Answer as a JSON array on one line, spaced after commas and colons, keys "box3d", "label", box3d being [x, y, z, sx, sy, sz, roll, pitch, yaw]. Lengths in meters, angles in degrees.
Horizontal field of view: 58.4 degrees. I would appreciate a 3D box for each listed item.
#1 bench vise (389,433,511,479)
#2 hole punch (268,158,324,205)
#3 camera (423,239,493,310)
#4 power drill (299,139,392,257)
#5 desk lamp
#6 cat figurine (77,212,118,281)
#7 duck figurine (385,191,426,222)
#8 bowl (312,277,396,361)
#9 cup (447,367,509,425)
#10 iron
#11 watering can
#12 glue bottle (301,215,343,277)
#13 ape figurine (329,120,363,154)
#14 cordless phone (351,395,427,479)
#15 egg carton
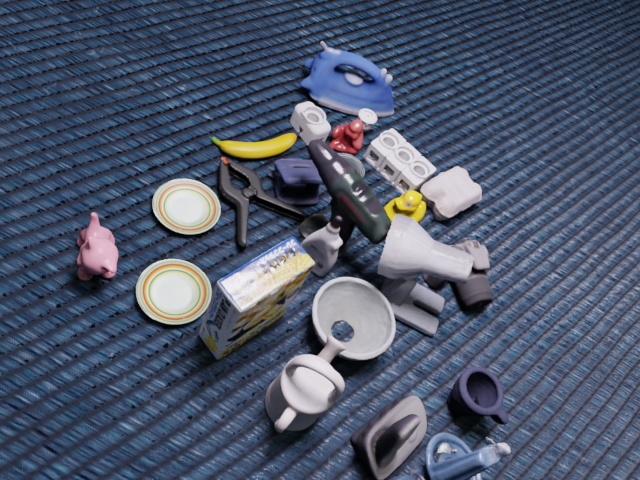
[{"box3d": [0.201, 0.389, 0.913, 0.208, 0.219, 0.121, -33, 75, -34], "label": "bench vise"}, {"box3d": [-0.046, -0.137, 1.227, 0.109, 0.091, 0.101, -2, 60, -22], "label": "hole punch"}, {"box3d": [0.310, 0.075, 1.227, 0.143, 0.100, 0.136, -3, 61, -23], "label": "camera"}, {"box3d": [0.033, -0.063, 1.139, 0.229, 0.208, 0.076, 44, 55, 9], "label": "power drill"}, {"box3d": [0.190, 0.064, 1.117, 0.203, 0.213, 0.118, 27, 54, -3], "label": "desk lamp"}, {"box3d": [-0.383, 0.014, 0.984, 0.067, 0.117, 0.127, -4, 61, -23], "label": "cat figurine"}, {"box3d": [0.200, -0.078, 1.289, 0.105, 0.086, 0.077, -10, 63, -26], "label": "duck figurine"}, {"box3d": [0.054, 0.159, 1.090, 0.168, 0.074, 0.167, 10, 56, -15], "label": "bowl"}, {"box3d": [0.293, 0.306, 1.078, 0.092, 0.095, 0.117, -33, 75, -34], "label": "cup"}, {"box3d": [0.089, -0.397, 1.412, 0.259, 0.141, 0.118, 15, 55, -12], "label": "iron"}, {"box3d": [-0.018, 0.233, 0.941, 0.101, 0.194, 0.173, 18, 55, -10], "label": "watering can"}, {"box3d": [0.010, 0.004, 1.109, 0.078, 0.173, 0.037, 41, 54, 7], "label": "glue bottle"}, {"box3d": [0.072, -0.247, 1.341, 0.076, 0.092, 0.077, -28, 72, -32], "label": "ape figurine"}, {"box3d": [0.142, 0.316, 0.957, 0.148, 0.185, 0.094, -35, 76, -34], "label": "cordless phone"}, {"box3d": [0.312, -0.112, 1.364, 0.151, 0.069, 0.107, -28, 73, -33], "label": "egg carton"}]
